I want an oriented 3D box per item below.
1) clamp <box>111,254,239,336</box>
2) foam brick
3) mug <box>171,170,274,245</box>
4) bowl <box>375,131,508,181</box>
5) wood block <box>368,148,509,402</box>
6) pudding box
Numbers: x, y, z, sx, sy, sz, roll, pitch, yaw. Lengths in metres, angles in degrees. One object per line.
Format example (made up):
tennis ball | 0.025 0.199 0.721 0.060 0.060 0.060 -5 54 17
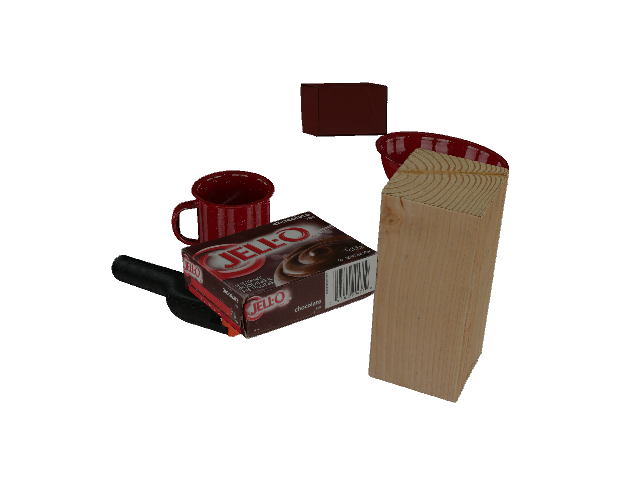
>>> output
clamp | -0.107 0.043 1.001 0.120 0.039 0.172 -16 30 -34
foam brick | 0.024 -0.134 1.092 0.078 0.051 0.053 -3 13 -19
mug | -0.110 -0.022 1.209 0.117 0.081 0.093 -7 30 -15
bowl | 0.141 -0.079 1.279 0.162 0.055 0.162 8 24 -4
wood block | 0.105 0.033 0.973 0.091 0.206 0.090 15 36 19
pudding box | -0.029 0.022 0.759 0.113 0.039 0.090 -15 30 -31
